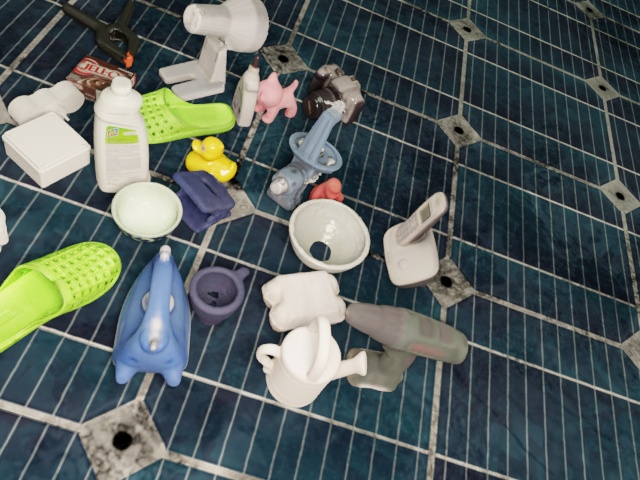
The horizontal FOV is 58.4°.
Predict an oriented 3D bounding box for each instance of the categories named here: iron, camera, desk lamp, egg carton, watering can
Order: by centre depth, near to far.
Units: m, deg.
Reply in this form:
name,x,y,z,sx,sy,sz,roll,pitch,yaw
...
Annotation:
name,x,y,z,sx,sy,sz,roll,pitch,yaw
iron,-0.261,0.096,0.923,0.119,0.141,0.258,7,55,-17
watering can,-0.010,0.190,0.923,0.173,0.194,0.101,-7,60,-25
egg carton,-0.029,0.113,1.049,0.151,0.069,0.107,-6,59,-25
desk lamp,-0.230,-0.427,1.252,0.204,0.213,0.118,-27,69,-33
camera,0.020,-0.351,1.369,0.137,0.100,0.143,-26,69,-33

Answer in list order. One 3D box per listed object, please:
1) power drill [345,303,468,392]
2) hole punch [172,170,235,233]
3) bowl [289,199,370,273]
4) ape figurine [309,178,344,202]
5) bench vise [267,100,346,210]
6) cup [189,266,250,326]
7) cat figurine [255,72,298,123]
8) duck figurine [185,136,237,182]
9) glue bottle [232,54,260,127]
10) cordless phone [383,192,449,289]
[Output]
name,x,y,z,sx,sy,sz,roll,pitch,yaw
power drill,0.120,0.183,0.970,0.230,0.208,0.075,11,54,-14
hole punch,-0.224,-0.088,1.097,0.101,0.091,0.108,-34,74,-35
bowl,0.010,0.004,1.136,0.168,0.074,0.167,11,54,-15
ape figurine,0.016,-0.093,1.195,0.078,0.092,0.076,-1,57,-22
bench vise,-0.013,-0.166,1.152,0.121,0.219,0.207,23,52,-5
cup,-0.174,0.098,0.986,0.091,0.095,0.118,44,53,11
cat figurine,-0.101,-0.329,1.296,0.128,0.117,0.067,-27,70,-34
duck figurine,-0.216,-0.170,1.160,0.104,0.086,0.077,19,52,-8
glue bottle,-0.154,-0.331,1.241,0.037,0.173,0.078,-3,58,-23
cordless phone,0.204,0.001,1.144,0.094,0.185,0.147,4,56,-19
